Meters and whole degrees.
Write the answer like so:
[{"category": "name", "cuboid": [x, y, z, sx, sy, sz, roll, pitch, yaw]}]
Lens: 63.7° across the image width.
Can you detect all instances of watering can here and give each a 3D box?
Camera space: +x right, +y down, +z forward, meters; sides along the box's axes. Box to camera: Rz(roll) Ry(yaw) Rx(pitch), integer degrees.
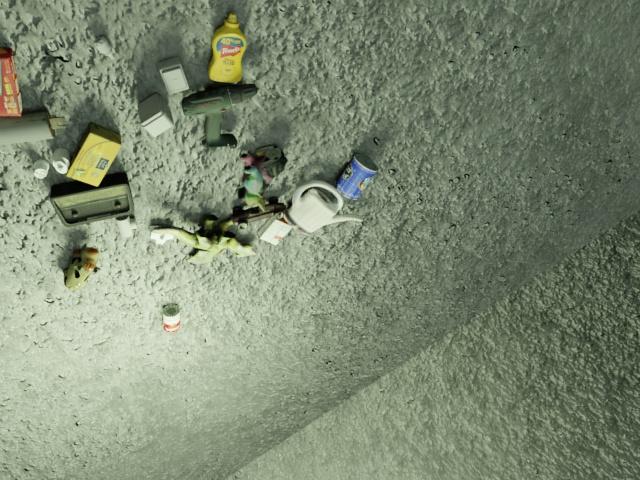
[{"category": "watering can", "cuboid": [0.006, -0.099, 1.970, 0.222, 0.106, 0.343, -40, 134, 15]}]

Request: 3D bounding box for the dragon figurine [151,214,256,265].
[{"category": "dragon figurine", "cuboid": [-0.423, 0.023, 1.887, 0.411, 0.125, 0.237, 0, 139, -28]}]
